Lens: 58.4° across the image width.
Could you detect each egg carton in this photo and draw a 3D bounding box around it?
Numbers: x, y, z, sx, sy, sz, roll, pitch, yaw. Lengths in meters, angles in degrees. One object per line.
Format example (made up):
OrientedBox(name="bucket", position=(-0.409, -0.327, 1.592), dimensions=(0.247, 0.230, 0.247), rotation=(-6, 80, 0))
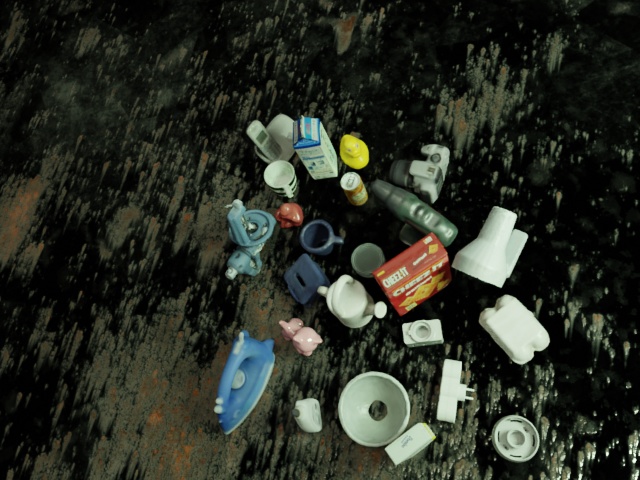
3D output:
OrientedBox(name="egg carton", position=(0.448, 0.205, 1.322), dimensions=(0.107, 0.069, 0.150), rotation=(-39, 65, -1))

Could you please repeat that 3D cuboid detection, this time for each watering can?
OrientedBox(name="watering can", position=(0.074, 0.144, 1.379), dimensions=(0.172, 0.194, 0.101), rotation=(-4, 69, 14))

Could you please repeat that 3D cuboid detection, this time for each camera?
OrientedBox(name="camera", position=(0.257, -0.187, 1.504), dimensions=(0.136, 0.101, 0.143), rotation=(15, 75, 20))

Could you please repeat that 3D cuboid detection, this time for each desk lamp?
OrientedBox(name="desk lamp", position=(0.396, 0.022, 1.325), dimensions=(0.117, 0.214, 0.203), rotation=(24, 78, 22))

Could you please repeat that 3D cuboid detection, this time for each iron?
OrientedBox(name="iron", position=(-0.209, 0.350, 1.410), dimensions=(0.118, 0.142, 0.258), rotation=(14, 74, 20))

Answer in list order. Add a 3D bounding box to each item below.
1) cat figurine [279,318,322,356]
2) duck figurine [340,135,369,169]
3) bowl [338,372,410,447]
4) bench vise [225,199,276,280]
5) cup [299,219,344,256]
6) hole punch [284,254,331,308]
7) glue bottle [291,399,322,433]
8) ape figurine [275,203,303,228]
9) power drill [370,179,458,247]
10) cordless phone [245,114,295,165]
OrientedBox(name="cat figurine", position=(-0.050, 0.239, 1.421), dimensions=(0.127, 0.118, 0.067), rotation=(33, 82, 24))
OrientedBox(name="duck figurine", position=(0.088, -0.257, 1.585), dimensions=(0.077, 0.086, 0.104), rotation=(-30, 65, 3))
OrientedBox(name="bowl", position=(0.131, 0.396, 1.336), dimensions=(0.167, 0.075, 0.167), rotation=(-5, 69, 14))
OrientedBox(name="bench vise", position=(-0.191, -0.003, 1.493), dimensions=(0.121, 0.220, 0.207), rotation=(0, 70, 16))
OrientedBox(name="cup", position=(0.014, 0.005, 1.503), dimensions=(0.117, 0.095, 0.092), rotation=(8, 73, 18))
OrientedBox(name="hole punch", position=(-0.037, 0.107, 1.481), dimensions=(0.101, 0.091, 0.108), rotation=(-36, 65, 0))
OrientedBox(name="glue bottle", position=(-0.036, 0.403, 1.325), dimensions=(0.037, 0.173, 0.078), rotation=(-11, 68, 12))
OrientedBox(name="ape figurine", position=(-0.086, -0.072, 1.561), dimensions=(0.077, 0.092, 0.076), rotation=(34, 82, 24))
OrientedBox(name="power drill", position=(0.230, -0.046, 1.399), dimensions=(0.229, 0.209, 0.076), rotation=(33, 82, 24))
OrientedBox(name="cordless phone", position=(-0.132, -0.300, 1.607), dimensions=(0.094, 0.185, 0.148), rotation=(27, 79, 23))
